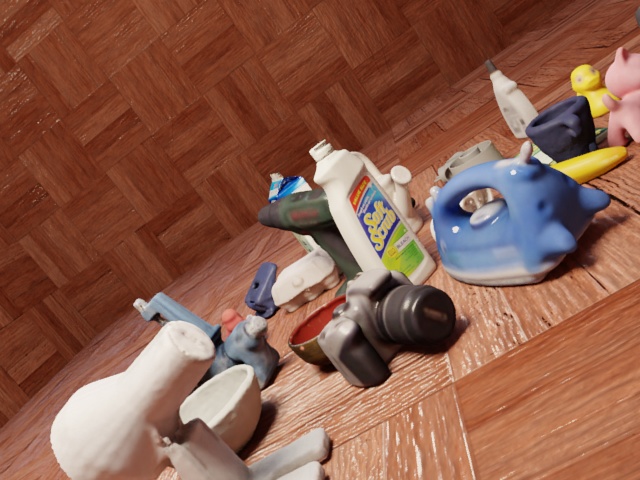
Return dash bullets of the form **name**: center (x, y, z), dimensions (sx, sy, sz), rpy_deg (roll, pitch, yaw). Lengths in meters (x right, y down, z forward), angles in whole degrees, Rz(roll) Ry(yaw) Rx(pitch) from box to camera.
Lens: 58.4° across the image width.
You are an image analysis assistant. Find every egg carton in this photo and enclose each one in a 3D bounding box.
- **egg carton**: center (-0.026, 0.078, 1.141), dimensions (0.150, 0.069, 0.107), rpy_deg (-33, 11, 18)

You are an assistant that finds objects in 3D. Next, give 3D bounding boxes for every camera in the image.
- **camera**: center (0.080, 0.091, 0.671), dimensions (0.143, 0.101, 0.136), rpy_deg (-41, 12, -24)

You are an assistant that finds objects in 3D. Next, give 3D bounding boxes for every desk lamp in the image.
- **desk lamp**: center (-0.132, 0.197, 0.582), dimensions (0.203, 0.214, 0.118), rpy_deg (-34, 11, 12)

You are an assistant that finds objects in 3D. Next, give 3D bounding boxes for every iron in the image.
- **iron**: center (0.201, -0.030, 0.697), dimensions (0.119, 0.141, 0.257), rpy_deg (-42, 12, -27)

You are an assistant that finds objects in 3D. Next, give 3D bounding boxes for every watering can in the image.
- **watering can**: center (0.108, -0.086, 1.081), dimensions (0.172, 0.194, 0.101), rpy_deg (-30, 13, 30)

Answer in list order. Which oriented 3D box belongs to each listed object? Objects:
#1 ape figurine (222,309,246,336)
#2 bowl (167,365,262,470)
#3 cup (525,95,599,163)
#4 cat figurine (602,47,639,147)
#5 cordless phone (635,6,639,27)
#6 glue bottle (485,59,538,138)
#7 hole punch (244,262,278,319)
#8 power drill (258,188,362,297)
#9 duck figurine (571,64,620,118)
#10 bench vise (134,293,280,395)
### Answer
- **ape figurine**: center (-0.152, 0.171, 1.082), dimensions (0.078, 0.092, 0.076), rpy_deg (-35, 11, 9)
- **bowl**: center (-0.136, 0.247, 0.757), dimensions (0.167, 0.075, 0.167), rpy_deg (-35, 11, 8)
- **cup**: center (0.356, -0.141, 0.806), dimensions (0.091, 0.095, 0.118), rpy_deg (-34, 11, 11)
- **cat figurine**: center (0.428, -0.206, 0.796), dimensions (0.128, 0.118, 0.067), rpy_deg (-42, 13, -28)
- **cordless phone**: center (0.395, -0.182, 0.618), dimensions (0.094, 0.185, 0.148), rpy_deg (-32, 12, 23)
- **glue bottle**: center (0.375, -0.281, 1.130), dimensions (0.037, 0.173, 0.078), rpy_deg (-38, 11, -6)
- **hole punch**: center (-0.120, 0.109, 1.247), dimensions (0.101, 0.091, 0.108), rpy_deg (-41, 12, -21)
- **power drill**: center (0.009, 0.003, 0.975), dimensions (0.229, 0.208, 0.076), rpy_deg (-23, 18, 51)
- **duck figurine**: center (0.470, -0.265, 0.999), dimensions (0.077, 0.086, 0.104), rpy_deg (-34, 11, 14)
- **bench vise**: center (-0.179, 0.151, 0.909), dimensions (0.207, 0.220, 0.121), rpy_deg (-35, 11, 9)
